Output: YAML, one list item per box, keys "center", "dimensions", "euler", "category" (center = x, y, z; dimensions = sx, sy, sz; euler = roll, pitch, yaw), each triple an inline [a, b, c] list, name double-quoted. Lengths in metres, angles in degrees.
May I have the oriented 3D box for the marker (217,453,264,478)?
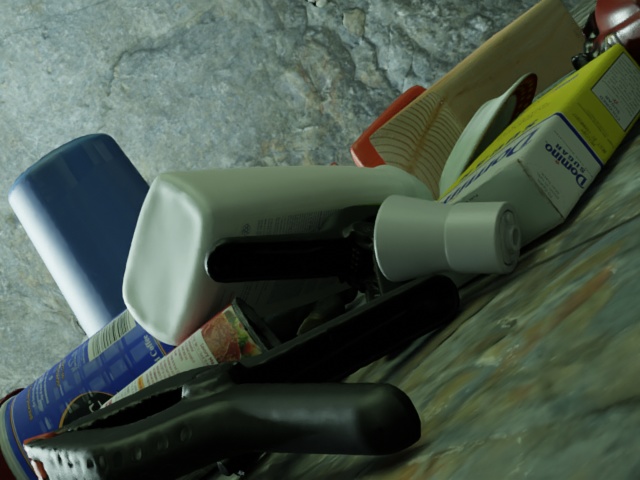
- center: [-0.011, 0.081, 0.558]
  dimensions: [0.120, 0.020, 0.020]
  euler: [-41, 4, -36]
  category: "marker"

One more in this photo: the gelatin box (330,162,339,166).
- center: [-0.010, -0.027, 1.070]
  dimensions: [0.089, 0.030, 0.073]
  euler: [-43, -14, -45]
  category: "gelatin box"

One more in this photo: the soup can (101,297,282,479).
- center: [-0.065, 0.090, 0.599]
  dimensions: [0.102, 0.068, 0.068]
  euler: [-39, 3, 2]
  category: "soup can"

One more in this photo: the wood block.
- center: [0.147, -0.115, 0.903]
  dimensions: [0.205, 0.090, 0.091]
  euler: [-41, 5, -39]
  category: "wood block"

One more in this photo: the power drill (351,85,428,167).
- center: [0.052, -0.052, 1.010]
  dimensions: [0.184, 0.057, 0.188]
  euler: [-46, -8, -21]
  category: "power drill"

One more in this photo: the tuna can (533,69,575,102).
- center: [0.173, -0.092, 0.794]
  dimensions: [0.086, 0.034, 0.086]
  euler: [-38, 3, 2]
  category: "tuna can"

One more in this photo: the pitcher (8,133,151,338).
- center: [-0.157, 0.025, 0.939]
  dimensions: [0.149, 0.243, 0.145]
  euler: [-33, -2, -33]
  category: "pitcher"

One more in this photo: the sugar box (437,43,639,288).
- center: [0.122, -0.044, 0.606]
  dimensions: [0.094, 0.048, 0.175]
  euler: [-38, 1, 42]
  category: "sugar box"

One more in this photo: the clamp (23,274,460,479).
- center: [-0.034, 0.070, 0.477]
  dimensions: [0.210, 0.036, 0.164]
  euler: [-18, 8, 23]
  category: "clamp"

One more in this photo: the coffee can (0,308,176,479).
- center: [-0.127, 0.108, 0.710]
  dimensions: [0.140, 0.103, 0.102]
  euler: [-38, 4, 10]
  category: "coffee can"

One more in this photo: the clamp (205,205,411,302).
- center: [0.015, 0.008, 0.616]
  dimensions: [0.171, 0.120, 0.039]
  euler: [-37, -33, -64]
  category: "clamp"

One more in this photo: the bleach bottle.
- center: [-0.005, 0.001, 0.704]
  dimensions: [0.250, 0.068, 0.103]
  euler: [-6, -58, -46]
  category: "bleach bottle"

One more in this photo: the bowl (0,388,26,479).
- center: [-0.249, 0.201, 0.843]
  dimensions: [0.162, 0.055, 0.162]
  euler: [26, -92, -86]
  category: "bowl"
